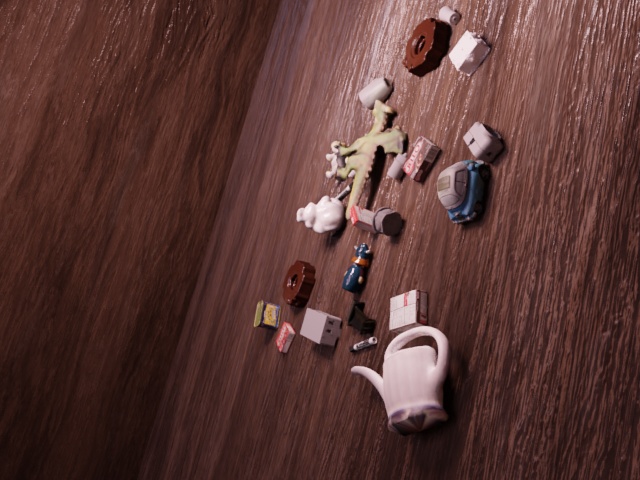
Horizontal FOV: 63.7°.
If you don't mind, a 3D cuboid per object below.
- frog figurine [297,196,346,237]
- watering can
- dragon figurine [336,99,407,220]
[{"bbox_3d":[0.005,-0.090,1.798,0.158,0.138,0.123,19,-5,-25],"label":"frog figurine"},{"bbox_3d":[0.184,0.337,1.191,0.103,0.230,0.341,20,-40,-25],"label":"watering can"},{"bbox_3d":[0.177,-0.276,1.662,0.121,0.419,0.239,23,-34,-32],"label":"dragon figurine"}]
